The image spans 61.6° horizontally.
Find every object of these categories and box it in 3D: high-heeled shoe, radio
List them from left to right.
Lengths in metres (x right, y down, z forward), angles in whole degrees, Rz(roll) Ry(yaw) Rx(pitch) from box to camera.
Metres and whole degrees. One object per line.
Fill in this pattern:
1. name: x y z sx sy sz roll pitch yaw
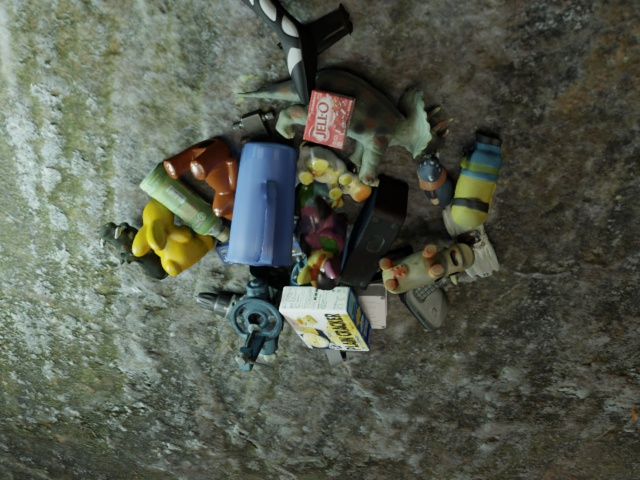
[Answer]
1. high-heeled shoe: -0.088 -0.351 0.912 0.145 0.086 0.248 1 108 19
2. radio: 0.110 -0.010 1.141 0.073 0.131 0.229 19 128 -4

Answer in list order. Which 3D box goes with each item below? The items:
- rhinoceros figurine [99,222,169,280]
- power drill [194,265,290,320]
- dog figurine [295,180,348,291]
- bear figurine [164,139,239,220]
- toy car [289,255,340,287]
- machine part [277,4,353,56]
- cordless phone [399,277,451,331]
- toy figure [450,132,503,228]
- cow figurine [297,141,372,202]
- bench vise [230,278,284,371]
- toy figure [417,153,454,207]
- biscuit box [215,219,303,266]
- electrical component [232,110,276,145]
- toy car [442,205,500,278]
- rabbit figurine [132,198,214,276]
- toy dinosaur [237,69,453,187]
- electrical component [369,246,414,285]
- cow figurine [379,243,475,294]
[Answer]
1. rhinoceros figurine: -0.433 0.023 1.267 0.073 0.112 0.190 -23 129 27
2. power drill: -0.178 0.135 1.334 0.232 0.086 0.207 25 123 -12
3. dog figurine: -0.002 -0.003 1.111 0.109 0.219 0.191 -10 126 12
4. bear figurine: -0.217 -0.107 1.127 0.120 0.132 0.195 9 129 34
5. toy car: -0.012 0.080 1.248 0.109 0.103 0.161 16 150 -7
6. machine part: -0.003 -0.355 0.953 0.139 0.039 0.084 -28 110 29
7. cordless phone: 0.284 0.110 1.250 0.184 0.089 0.146 -37 115 10
8. toy figure: 0.301 -0.114 1.037 0.082 0.089 0.180 21 110 22
9. cow figurine: 0.029 -0.138 1.092 0.167 0.098 0.068 24 125 -34
10. bench vise: -0.144 0.216 1.210 0.129 0.241 0.223 9 117 4
11. toy figure: 0.226 -0.115 1.057 0.058 0.064 0.154 -18 150 20
12. biscuit box: -0.137 0.008 1.238 0.203 0.063 0.059 -10 124 16
13. electrical component: -0.127 -0.226 1.081 0.094 0.021 0.063 -15 124 18
14. toy car: 0.324 -0.001 1.151 0.074 0.056 0.201 -20 113 22
15. rabbit figurine: -0.351 -0.010 1.220 0.122 0.162 0.173 -13 107 32
16. toy dinosaur: 0.055 -0.239 0.990 0.405 0.131 0.192 28 114 -7
17. electrical component: 0.161 0.064 1.230 0.119 0.075 0.047 -12 125 21
18. cow figurine: 0.225 0.059 1.111 0.195 0.085 0.127 -19 162 5
